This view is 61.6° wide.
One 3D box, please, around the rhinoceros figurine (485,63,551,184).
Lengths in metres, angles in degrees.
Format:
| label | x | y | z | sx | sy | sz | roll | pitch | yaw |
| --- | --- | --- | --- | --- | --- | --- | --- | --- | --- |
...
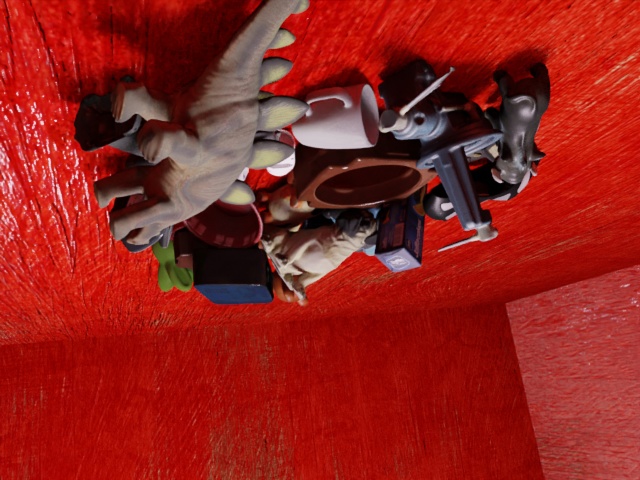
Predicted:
| label | x | y | z | sx | sy | sz | roll | pitch | yaw |
| --- | --- | --- | --- | --- | --- | --- | --- | --- | --- |
| rhinoceros figurine | 0.283 | -0.156 | 0.759 | 0.073 | 0.112 | 0.190 | -11 | 148 | 4 |

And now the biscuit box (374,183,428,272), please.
| label | x | y | z | sx | sy | sz | roll | pitch | yaw |
| --- | --- | --- | --- | --- | --- | --- | --- | --- | --- |
| biscuit box | 0.148 | -0.041 | 0.961 | 0.059 | 0.203 | 0.062 | -19 | 134 | 36 |

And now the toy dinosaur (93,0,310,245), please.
| label | x | y | z | sx | sy | sz | roll | pitch | yaw |
| --- | --- | --- | --- | --- | --- | --- | --- | --- | --- |
| toy dinosaur | -0.121 | -0.122 | 0.592 | 0.198 | 0.105 | 0.471 | -14 | 158 | -43 |

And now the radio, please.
| label | x | y | z | sx | sy | sz | roll | pitch | yaw |
| --- | --- | --- | --- | --- | --- | --- | --- | --- | --- |
| radio | -0.160 | 0.075 | 1.041 | 0.131 | 0.073 | 0.229 | -2 | 166 | -1 |

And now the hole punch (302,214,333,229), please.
| label | x | y | z | sx | sy | sz | roll | pitch | yaw |
| --- | --- | --- | --- | --- | --- | --- | --- | --- | --- |
| hole punch | 0.022 | -0.042 | 1.138 | 0.142 | 0.092 | 0.116 | -4 | 175 | -14 |

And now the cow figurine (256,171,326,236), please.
| label | x | y | z | sx | sy | sz | roll | pitch | yaw |
| --- | --- | --- | --- | --- | --- | --- | --- | --- | --- |
| cow figurine | -0.057 | -0.058 | 1.039 | 0.127 | 0.085 | 0.195 | 9 | 154 | -39 |

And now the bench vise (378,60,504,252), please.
| label | x | y | z | sx | sy | sz | roll | pitch | yaw |
| --- | --- | --- | --- | --- | --- | --- | --- | --- | --- |
| bench vise | 0.170 | -0.110 | 0.700 | 0.129 | 0.240 | 0.223 | -22 | 175 | 30 |

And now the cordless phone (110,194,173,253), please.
| label | x | y | z | sx | sy | sz | roll | pitch | yaw |
| --- | --- | --- | --- | --- | --- | --- | --- | --- | --- |
| cordless phone | -0.273 | -0.024 | 0.882 | 0.089 | 0.147 | 0.184 | 8 | 143 | -5 |

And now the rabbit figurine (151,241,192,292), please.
| label | x | y | z | sx | sy | sz | roll | pitch | yaw |
| --- | --- | --- | --- | --- | --- | --- | --- | --- | --- |
| rabbit figurine | -0.306 | 0.038 | 1.180 | 0.121 | 0.159 | 0.170 | -8 | 153 | 39 |

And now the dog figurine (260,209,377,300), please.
| label | x | y | z | sx | sy | sz | roll | pitch | yaw |
| --- | --- | --- | --- | --- | --- | --- | --- | --- | --- |
| dog figurine | 0.000 | 0.000 | 0.998 | 0.190 | 0.173 | 0.121 | -34 | 127 | -12 |

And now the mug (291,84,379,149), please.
| label | x | y | z | sx | sy | sz | roll | pitch | yaw |
| --- | --- | --- | --- | --- | --- | --- | --- | --- | --- |
| mug | 0.013 | -0.160 | 0.707 | 0.107 | 0.080 | 0.109 | -5 | 168 | 24 |

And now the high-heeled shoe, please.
| label | x | y | z | sx | sy | sz | roll | pitch | yaw |
| --- | --- | --- | --- | --- | --- | --- | --- | --- | --- |
| high-heeled shoe | 0.293 | -0.112 | 0.963 | 0.249 | 0.086 | 0.145 | -36 | 154 | 2 |

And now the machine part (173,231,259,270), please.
| label | x | y | z | sx | sy | sz | roll | pitch | yaw |
| --- | --- | --- | --- | --- | --- | --- | --- | --- | --- |
| machine part | -0.208 | 0.019 | 1.075 | 0.179 | 0.056 | 0.179 | -6 | 165 | -2 |

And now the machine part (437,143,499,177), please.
| label | x | y | z | sx | sy | sz | roll | pitch | yaw |
| --- | --- | --- | --- | --- | --- | --- | --- | --- | --- |
| machine part | 0.266 | -0.149 | 0.948 | 0.139 | 0.039 | 0.084 | -19 | 169 | 31 |

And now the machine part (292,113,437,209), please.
| label | x | y | z | sx | sy | sz | roll | pitch | yaw |
| --- | --- | --- | --- | --- | --- | --- | --- | --- | --- |
| machine part | 0.070 | -0.122 | 0.859 | 0.201 | 0.087 | 0.201 | -1 | 162 | -23 |

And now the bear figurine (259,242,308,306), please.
| label | x | y | z | sx | sy | sz | roll | pitch | yaw |
| --- | --- | --- | --- | --- | --- | --- | --- | --- | --- |
| bear figurine | -0.099 | 0.058 | 1.217 | 0.132 | 0.196 | 0.120 | -13 | 167 | 21 |

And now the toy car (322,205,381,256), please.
| label | x | y | z | sx | sy | sz | roll | pitch | yaw |
| --- | --- | --- | --- | --- | --- | --- | --- | --- | --- |
| toy car | 0.084 | -0.056 | 1.050 | 0.109 | 0.161 | 0.103 | -43 | -175 | 40 |

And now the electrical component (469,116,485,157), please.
| label | x | y | z | sx | sy | sz | roll | pitch | yaw |
| --- | --- | --- | --- | --- | --- | --- | --- | --- | --- |
| electrical component | 0.264 | -0.168 | 0.858 | 0.102 | 0.045 | 0.078 | -16 | 164 | 26 |

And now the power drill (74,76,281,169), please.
| label | x | y | z | sx | sy | sz | roll | pitch | yaw |
| --- | --- | --- | --- | --- | --- | --- | --- | --- | --- |
| power drill | -0.194 | -0.138 | 0.711 | 0.232 | 0.086 | 0.207 | -14 | 170 | 23 |
